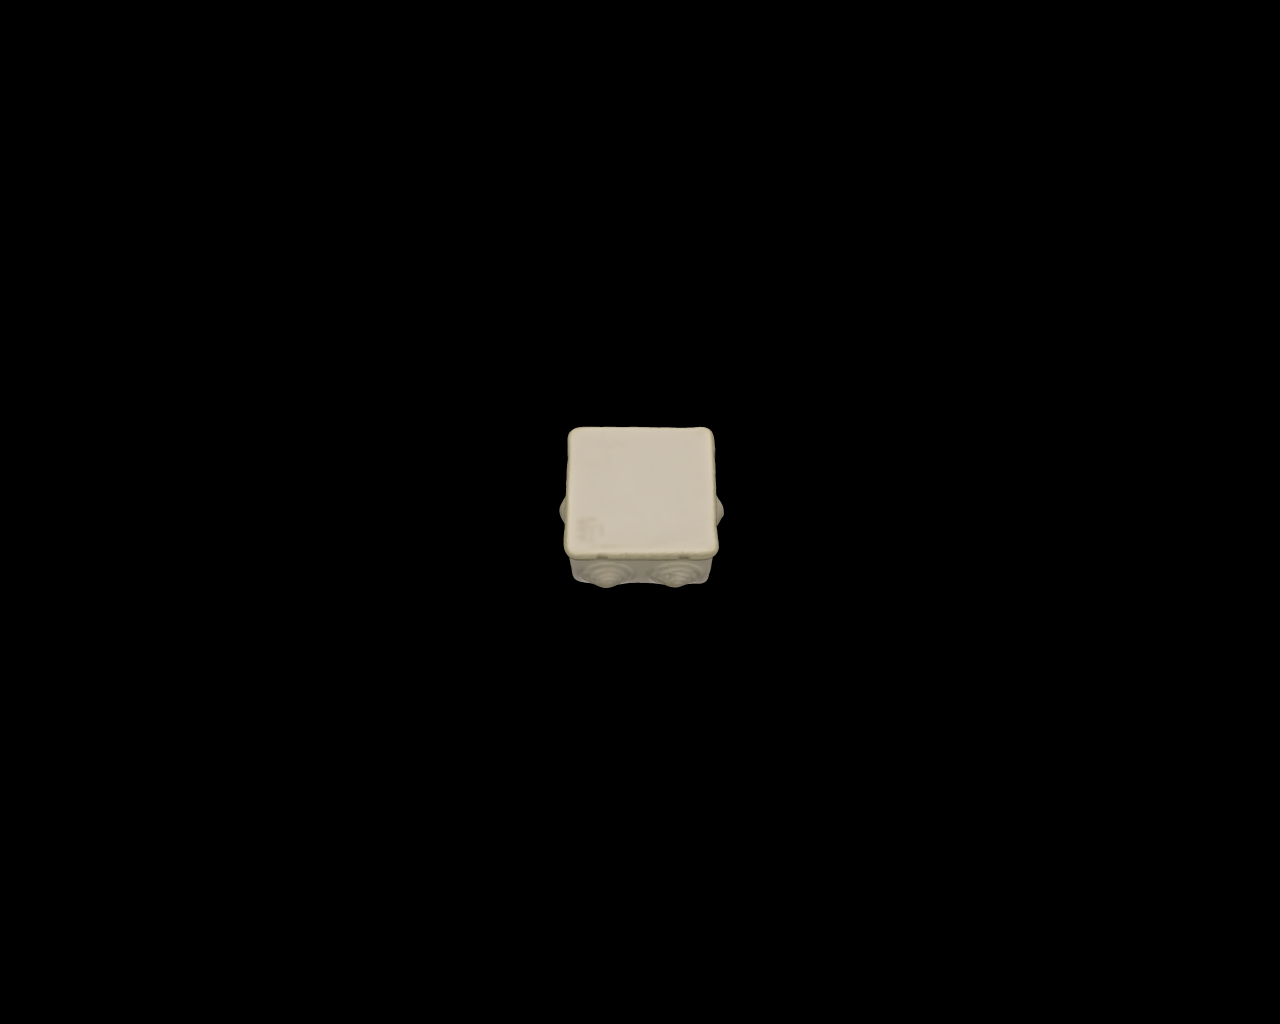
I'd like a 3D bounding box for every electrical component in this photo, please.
[{"bbox_3d":[0.001,-0.003,0.650,0.100,0.100,0.048,0,-28,0],"label":"electrical component"}]
